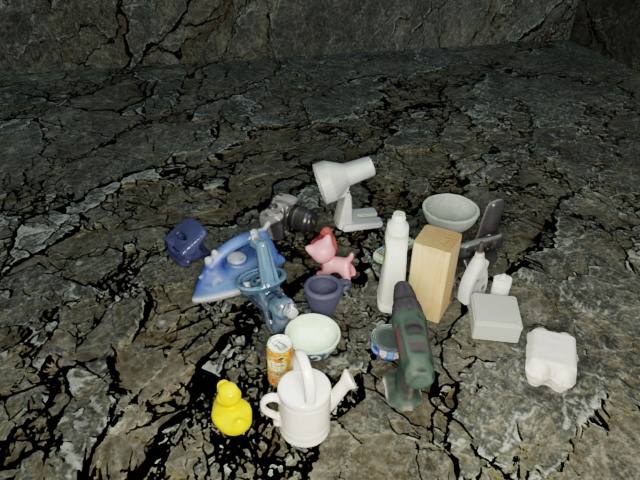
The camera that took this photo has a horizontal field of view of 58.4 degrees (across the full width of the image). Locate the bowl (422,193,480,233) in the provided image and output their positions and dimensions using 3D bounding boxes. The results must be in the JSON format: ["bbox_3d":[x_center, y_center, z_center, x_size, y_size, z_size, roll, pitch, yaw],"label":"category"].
[{"bbox_3d":[0.381,-0.066,1.687,0.167,0.075,0.167,1,35,0],"label":"bowl"}]

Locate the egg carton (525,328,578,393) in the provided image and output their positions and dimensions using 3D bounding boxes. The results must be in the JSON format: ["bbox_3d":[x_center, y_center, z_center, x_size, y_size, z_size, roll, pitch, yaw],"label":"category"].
[{"bbox_3d":[0.496,0.255,1.230,0.107,0.069,0.150,11,36,14],"label":"egg carton"}]

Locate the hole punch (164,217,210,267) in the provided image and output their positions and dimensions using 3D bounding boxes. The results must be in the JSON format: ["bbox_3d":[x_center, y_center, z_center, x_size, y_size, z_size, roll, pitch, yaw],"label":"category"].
[{"bbox_3d":[-0.361,0.003,1.546,0.101,0.091,0.108,-26,43,-34],"label":"hole punch"}]

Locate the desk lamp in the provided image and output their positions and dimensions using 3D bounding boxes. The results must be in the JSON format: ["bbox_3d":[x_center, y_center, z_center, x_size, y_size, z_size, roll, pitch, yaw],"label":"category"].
[{"bbox_3d":[0.079,-0.138,1.658,0.203,0.214,0.117,-7,35,-12],"label":"desk lamp"}]

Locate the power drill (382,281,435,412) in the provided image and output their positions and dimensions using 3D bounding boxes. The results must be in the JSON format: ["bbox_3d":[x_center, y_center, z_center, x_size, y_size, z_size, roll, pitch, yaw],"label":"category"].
[{"bbox_3d":[0.172,0.225,1.140,0.075,0.208,0.229,-2,35,-4],"label":"power drill"}]

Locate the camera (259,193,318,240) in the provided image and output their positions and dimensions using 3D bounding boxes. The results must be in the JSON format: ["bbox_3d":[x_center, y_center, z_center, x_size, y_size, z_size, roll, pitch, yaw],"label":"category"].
[{"bbox_3d":[-0.085,-0.069,1.651,0.136,0.101,0.143,18,38,22],"label":"camera"}]

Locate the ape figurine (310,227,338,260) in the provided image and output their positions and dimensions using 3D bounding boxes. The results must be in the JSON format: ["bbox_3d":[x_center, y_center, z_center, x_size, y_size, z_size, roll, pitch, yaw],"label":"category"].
[{"bbox_3d":[0.014,0.006,1.555,0.077,0.092,0.076,24,41,30],"label":"ape figurine"}]

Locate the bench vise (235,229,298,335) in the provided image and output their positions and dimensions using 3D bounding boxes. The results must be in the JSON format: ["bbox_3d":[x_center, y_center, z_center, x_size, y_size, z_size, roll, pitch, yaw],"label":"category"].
[{"bbox_3d":[-0.109,0.090,1.316,0.206,0.220,0.122,24,41,29],"label":"bench vise"}]

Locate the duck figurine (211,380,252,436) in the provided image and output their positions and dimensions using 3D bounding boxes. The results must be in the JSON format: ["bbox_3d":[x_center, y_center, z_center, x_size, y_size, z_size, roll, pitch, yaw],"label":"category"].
[{"bbox_3d":[-0.172,0.316,1.103,0.078,0.086,0.104,-16,38,-23],"label":"duck figurine"}]

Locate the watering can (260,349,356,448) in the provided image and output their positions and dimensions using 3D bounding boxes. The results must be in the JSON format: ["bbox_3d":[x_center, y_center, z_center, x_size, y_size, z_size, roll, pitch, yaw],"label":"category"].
[{"bbox_3d":[-0.022,0.282,1.064,0.173,0.194,0.100,-22,41,-30],"label":"watering can"}]

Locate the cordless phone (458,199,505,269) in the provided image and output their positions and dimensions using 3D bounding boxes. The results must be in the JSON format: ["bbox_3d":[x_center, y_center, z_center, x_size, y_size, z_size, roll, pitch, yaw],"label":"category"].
[{"bbox_3d":[0.423,-0.023,1.529,0.148,0.185,0.093,-18,39,-26],"label":"cordless phone"}]

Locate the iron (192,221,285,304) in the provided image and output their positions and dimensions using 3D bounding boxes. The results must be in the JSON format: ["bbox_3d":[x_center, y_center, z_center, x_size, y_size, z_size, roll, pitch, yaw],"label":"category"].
[{"bbox_3d":[-0.214,0.051,1.437,0.259,0.141,0.118,-27,44,-35],"label":"iron"}]

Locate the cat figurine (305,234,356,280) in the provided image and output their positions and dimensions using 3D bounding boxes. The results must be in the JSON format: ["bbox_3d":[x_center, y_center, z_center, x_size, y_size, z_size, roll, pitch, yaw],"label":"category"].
[{"bbox_3d":[0.029,0.043,1.478,0.127,0.118,0.067,13,36,16],"label":"cat figurine"}]

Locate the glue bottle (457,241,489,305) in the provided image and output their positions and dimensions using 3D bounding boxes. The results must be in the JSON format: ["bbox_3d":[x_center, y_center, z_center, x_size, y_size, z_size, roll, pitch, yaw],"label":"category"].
[{"bbox_3d":[0.381,0.075,1.395,0.078,0.173,0.037,-22,41,-30],"label":"glue bottle"}]

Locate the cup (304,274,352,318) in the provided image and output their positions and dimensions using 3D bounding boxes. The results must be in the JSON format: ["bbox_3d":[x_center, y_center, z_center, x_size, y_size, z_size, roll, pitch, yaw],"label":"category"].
[{"bbox_3d":[0.019,0.139,1.359,0.118,0.095,0.091,-14,37,-21],"label":"cup"}]
